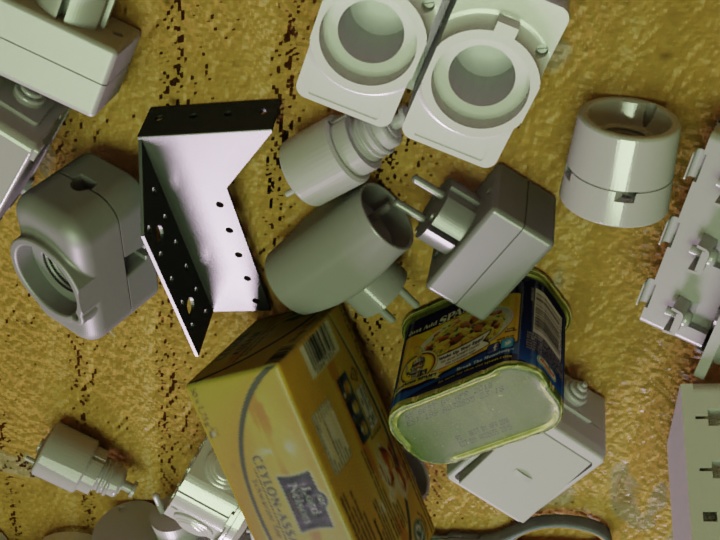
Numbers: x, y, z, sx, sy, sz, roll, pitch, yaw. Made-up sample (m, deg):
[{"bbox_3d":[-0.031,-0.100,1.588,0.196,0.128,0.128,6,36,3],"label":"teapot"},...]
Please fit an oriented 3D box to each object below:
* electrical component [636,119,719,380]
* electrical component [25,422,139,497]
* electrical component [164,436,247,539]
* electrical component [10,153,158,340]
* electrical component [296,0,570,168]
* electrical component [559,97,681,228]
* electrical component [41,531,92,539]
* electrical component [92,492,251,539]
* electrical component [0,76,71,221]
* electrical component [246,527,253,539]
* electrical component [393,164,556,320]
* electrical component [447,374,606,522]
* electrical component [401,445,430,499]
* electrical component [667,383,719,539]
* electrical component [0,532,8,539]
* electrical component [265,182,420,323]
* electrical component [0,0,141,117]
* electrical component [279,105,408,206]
[{"bbox_3d":[0.190,-0.016,0.545,0.063,0.079,0.121,26,131,20],"label":"electrical component"},{"bbox_3d":[-0.195,0.139,0.761,0.078,0.040,0.040,28,127,-9],"label":"electrical component"},{"bbox_3d":[-0.091,0.142,0.717,0.051,0.080,0.080,30,127,-4],"label":"electrical component"},{"bbox_3d":[-0.157,-0.010,0.614,0.054,0.059,0.095,29,140,23],"label":"electrical component"},{"bbox_3d":[0.050,-0.146,0.481,0.105,0.060,0.186,21,128,-4],"label":"electrical component"},{"bbox_3d":[0.131,-0.055,0.537,0.055,0.055,0.047,7,124,7],"label":"electrical component"},{"bbox_3d":[-0.221,0.252,0.836,0.099,0.064,0.099,6,127,8],"label":"electrical component"},{"bbox_3d":[-0.128,0.186,0.774,0.138,0.052,0.073,-3,126,14],"label":"electrical component"},{"bbox_3d":[-0.203,-0.075,0.589,0.061,0.061,0.096,33,126,-13],"label":"electrical component"},{"bbox_3d":[-0.033,0.184,0.737,0.061,0.061,0.096,-2,118,17],"label":"electrical component"},{"bbox_3d":[0.055,-0.024,0.580,0.077,0.047,0.065,30,127,-11],"label":"electrical component"},{"bbox_3d":[0.105,0.101,0.655,0.062,0.061,0.096,33,126,-13],"label":"electrical component"},{"bbox_3d":[0.017,0.144,0.720,0.040,0.040,0.046,41,129,-18],"label":"electrical component"},{"bbox_3d":[0.207,0.123,0.591,0.062,0.089,0.150,-3,159,12],"label":"electrical component"},{"bbox_3d":[-0.287,0.313,0.870,0.060,0.105,0.186,-9,124,19],"label":"electrical component"},{"bbox_3d":[0.000,0.000,0.612,0.077,0.044,0.079,-34,113,31],"label":"electrical component"},{"bbox_3d":[-0.147,-0.130,0.545,0.066,0.047,0.076,25,115,-7],"label":"electrical component"},{"bbox_3d":[-0.006,-0.064,0.568,0.078,0.040,0.040,-25,117,27],"label":"electrical component"}]
